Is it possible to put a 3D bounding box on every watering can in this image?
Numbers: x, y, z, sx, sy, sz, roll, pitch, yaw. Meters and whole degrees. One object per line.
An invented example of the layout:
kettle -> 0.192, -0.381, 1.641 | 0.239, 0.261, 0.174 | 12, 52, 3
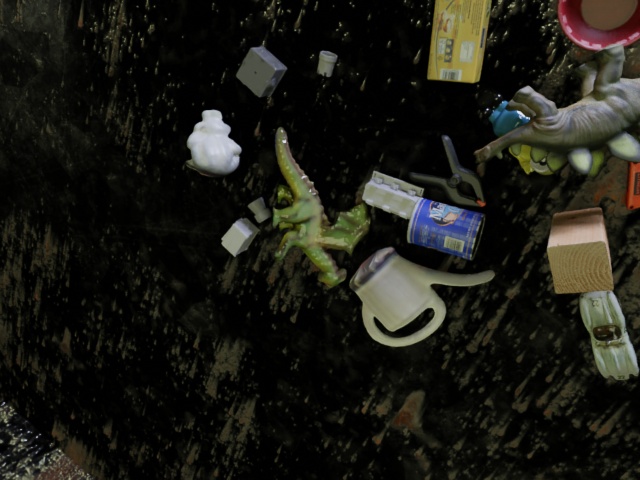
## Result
watering can -> 0.206, 0.106, 1.177 | 0.225, 0.105, 0.342 | 48, 122, 6

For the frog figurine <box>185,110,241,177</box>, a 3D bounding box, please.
frog figurine -> -0.265, -0.244, 1.308 | 0.137, 0.124, 0.157 | 14, 108, -13

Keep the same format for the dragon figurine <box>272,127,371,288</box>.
dragon figurine -> 0.004, -0.063, 1.252 | 0.243, 0.124, 0.403 | 4, 111, 8
